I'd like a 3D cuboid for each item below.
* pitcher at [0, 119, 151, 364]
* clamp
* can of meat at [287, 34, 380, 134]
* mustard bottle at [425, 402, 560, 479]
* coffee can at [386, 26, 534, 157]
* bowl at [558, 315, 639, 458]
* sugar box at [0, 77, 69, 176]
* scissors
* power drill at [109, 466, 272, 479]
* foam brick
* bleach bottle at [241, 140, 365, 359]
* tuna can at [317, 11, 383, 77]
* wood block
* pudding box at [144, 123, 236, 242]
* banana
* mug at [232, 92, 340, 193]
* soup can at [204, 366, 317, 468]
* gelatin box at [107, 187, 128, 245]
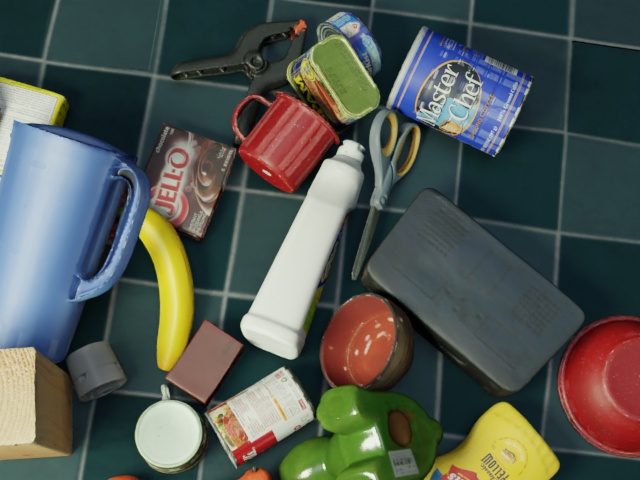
[{"bbox_3d":[-0.278,0.006,1.116,0.144,0.149,0.243,16,94,-21],"label":"pitcher"},{"bbox_3d":[-0.075,-0.192,1.256,0.171,0.039,0.120,-33,93,-13],"label":"clamp"},{"bbox_3d":[0.017,-0.178,1.221,0.057,0.084,0.102,-35,96,-18],"label":"can of meat"},{"bbox_3d":[0.156,0.267,1.140,0.191,0.058,0.096,-38,82,-12],"label":"mustard bottle"},{"bbox_3d":[0.160,-0.171,1.231,0.140,0.103,0.102,25,75,3],"label":"coffee can"},{"bbox_3d":[0.350,0.158,1.182,0.162,0.055,0.162,1,75,-4],"label":"bowl"},{"bbox_3d":[-0.356,-0.091,1.208,0.093,0.048,0.176,16,79,1],"label":"sugar box"},{"bbox_3d":[0.061,-0.062,1.204,0.016,0.096,0.201,8,59,38],"label":"scissors"},{"bbox_3d":[-0.129,0.319,1.092,0.187,0.057,0.184,-12,68,-2],"label":"power drill"},{"bbox_3d":[-0.124,0.135,1.160,0.053,0.051,0.078,33,76,4],"label":"foam brick"},{"bbox_3d":[-0.008,0.001,1.175,0.068,0.102,0.250,21,75,6],"label":"bleach bottle"},{"bbox_3d":[0.035,-0.224,1.247,0.033,0.086,0.086,-36,80,-14],"label":"tuna can"},{"bbox_3d":[-0.308,0.167,1.059,0.090,0.206,0.090,-3,76,-5],"label":"wood block"},{"bbox_3d":[-0.156,-0.065,1.216,0.090,0.039,0.113,20,75,2],"label":"pudding box"},{"bbox_3d":[-0.173,0.042,1.174,0.070,0.037,0.198,-19,88,16],"label":"banana"},{"bbox_3d":[-0.048,-0.115,1.209,0.117,0.093,0.081,38,81,-7],"label":"mug"},{"bbox_3d":[-0.063,0.188,1.142,0.102,0.068,0.068,-30,79,-11],"label":"soup can"},{"bbox_3d":[-0.264,-0.034,1.206,0.089,0.030,0.073,2,75,-3],"label":"gelatin box"}]
